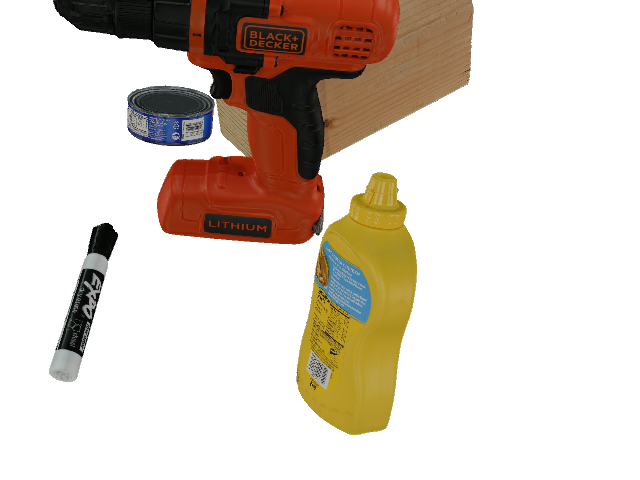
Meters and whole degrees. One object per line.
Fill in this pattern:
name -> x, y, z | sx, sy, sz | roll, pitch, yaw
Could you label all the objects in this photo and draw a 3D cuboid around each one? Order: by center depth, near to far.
power drill -> -0.057, -0.079, 0.619 | 0.184, 0.057, 0.188 | 6, -40, -3
marker -> -0.162, 0.040, 0.738 | 0.020, 0.121, 0.020 | 7, -33, 4
mustard bottle -> 0.030, 0.041, 0.798 | 0.058, 0.192, 0.096 | -3, 25, -28
wood block -> 0.021, -0.145, 0.898 | 0.205, 0.091, 0.090 | -29, 50, -22
tuna can -> -0.149, -0.124, 1.059 | 0.086, 0.034, 0.086 | 5, 26, -3
